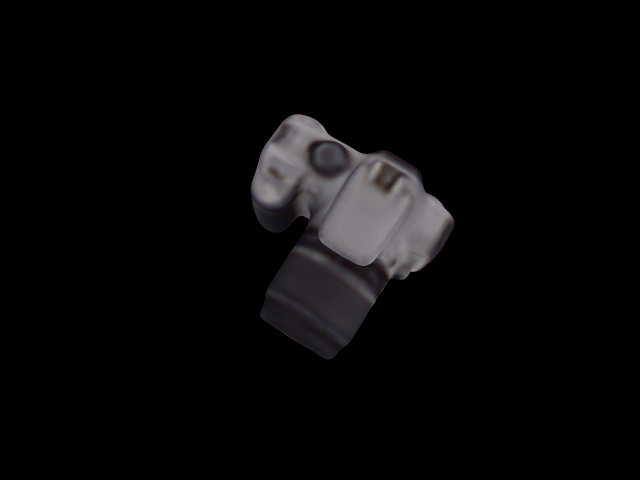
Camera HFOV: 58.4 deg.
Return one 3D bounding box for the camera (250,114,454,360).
[{"bbox_3d":[0.004,0.001,0.400,0.143,0.101,0.137,31,79,7],"label":"camera"}]
